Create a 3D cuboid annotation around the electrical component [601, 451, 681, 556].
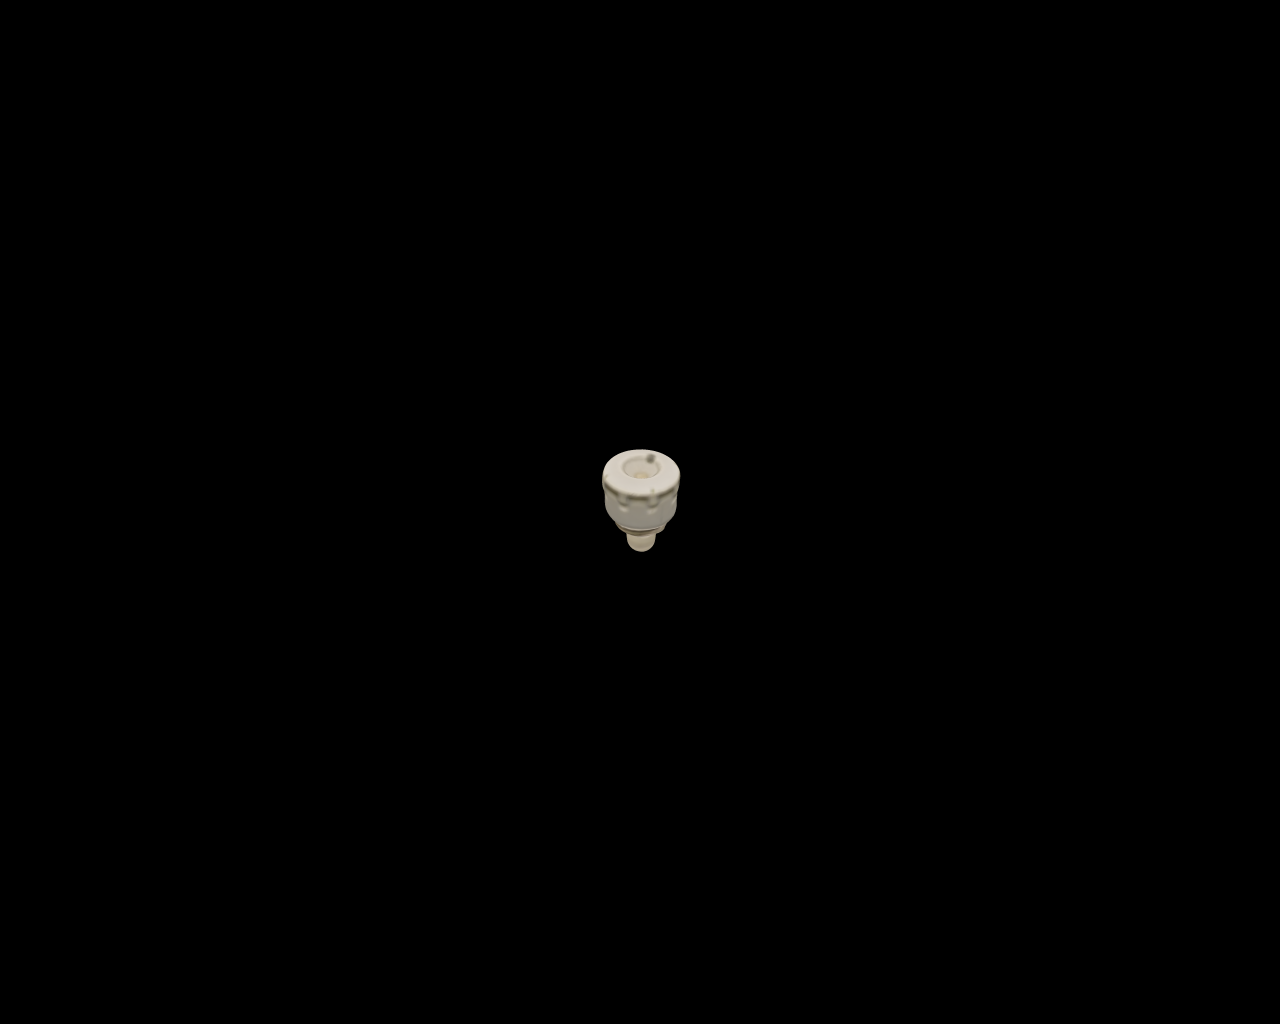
[{"bbox_3d":[0.001,-0.003,0.650,0.048,0.062,0.048,0,37,0],"label":"electrical component"}]
